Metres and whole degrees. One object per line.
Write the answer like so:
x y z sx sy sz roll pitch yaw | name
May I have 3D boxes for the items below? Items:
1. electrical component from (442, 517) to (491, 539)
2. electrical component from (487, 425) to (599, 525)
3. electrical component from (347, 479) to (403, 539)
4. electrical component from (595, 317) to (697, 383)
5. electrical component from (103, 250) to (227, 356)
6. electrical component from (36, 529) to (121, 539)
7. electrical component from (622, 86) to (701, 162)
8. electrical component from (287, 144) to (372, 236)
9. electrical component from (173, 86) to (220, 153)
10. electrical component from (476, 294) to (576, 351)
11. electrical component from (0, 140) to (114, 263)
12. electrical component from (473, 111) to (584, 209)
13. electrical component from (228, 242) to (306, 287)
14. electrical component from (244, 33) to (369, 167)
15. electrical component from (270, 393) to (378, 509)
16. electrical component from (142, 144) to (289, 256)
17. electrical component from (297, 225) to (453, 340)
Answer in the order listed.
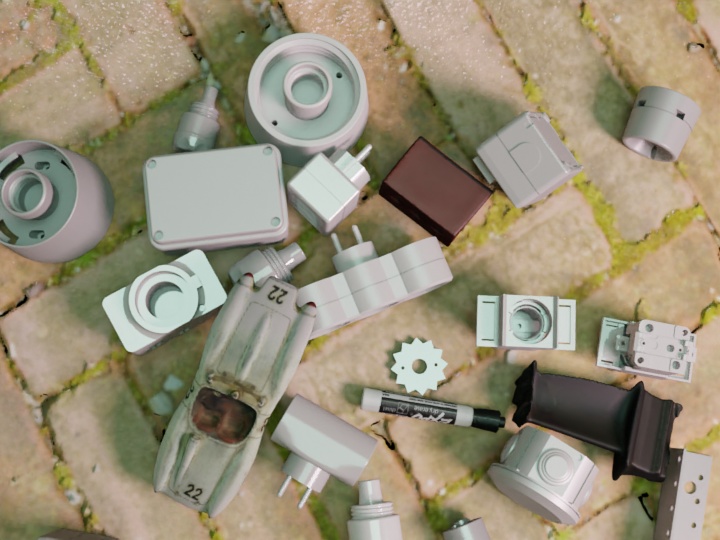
0.093 0.233 0.867 0.044 0.044 0.065 -20 78 -6 | electrical component
0.147 0.165 0.862 0.080 0.080 0.051 33 76 2 | electrical component
0.011 0.200 0.865 0.043 0.043 0.062 -6 80 -5 | electrical component
0.241 0.065 0.890 0.081 0.064 0.042 10 80 -2 | electrical component
-0.156 0.027 0.874 0.089 0.055 0.050 -29 84 -7 | electrical component
-0.223 0.234 0.818 0.061 0.096 0.061 11 80 -2 | electrical component
0.258 -0.124 0.925 0.055 0.055 0.047 25 84 0 | electrical component
-0.018 -0.075 0.893 0.047 0.065 0.076 44 82 3 | electrical component
-0.135 -0.126 0.910 0.035 0.035 0.061 17 78 -1 | electrical component
0.134 0.045 0.886 0.081 0.064 0.042 3 81 -3 | electrical component
-0.262 -0.057 0.888 0.099 0.064 0.099 -2 80 10 | electrical component
0.141 -0.091 0.900 0.061 0.096 0.061 -36 84 20 | electrical component
-0.075 0.001 0.890 0.062 0.043 0.043 -34 85 -9 | electrical component
-0.045 -0.146 0.905 0.108 0.060 0.108 1 81 -3 | electrical component
-0.038 0.153 0.868 0.077 0.044 0.079 30 81 1 | electrical component
-0.118 -0.057 0.886 0.113 0.057 0.078 -7 82 -2 | electrical component
0.000 0.000 0.890 0.138 0.052 0.073 -22 83 -6 | electrical component
